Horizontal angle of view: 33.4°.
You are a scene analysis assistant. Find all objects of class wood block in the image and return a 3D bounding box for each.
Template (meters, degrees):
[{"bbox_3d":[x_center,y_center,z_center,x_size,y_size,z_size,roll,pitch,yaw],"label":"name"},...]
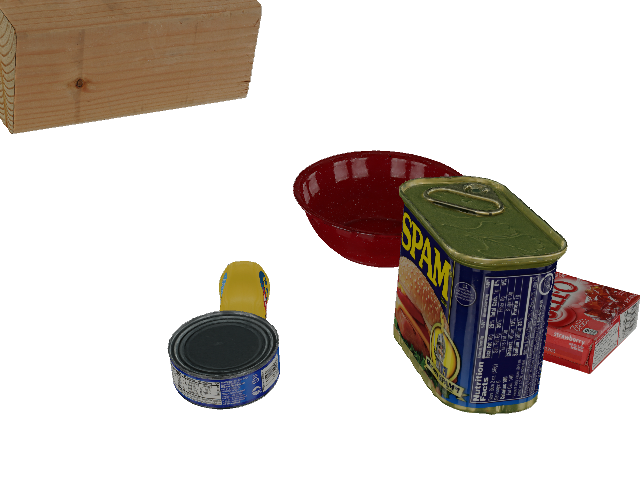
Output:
[{"bbox_3d":[-0.161,-0.159,0.854,0.205,0.091,0.090,-14,44,-32],"label":"wood block"}]

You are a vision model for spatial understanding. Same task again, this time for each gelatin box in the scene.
[{"bbox_3d":[0.169,0.053,0.734,0.073,0.030,0.089,17,26,32],"label":"gelatin box"}]

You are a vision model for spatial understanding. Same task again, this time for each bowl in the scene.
[{"bbox_3d":[0.055,-0.022,0.951,0.162,0.055,0.162,2,30,-1],"label":"bowl"}]

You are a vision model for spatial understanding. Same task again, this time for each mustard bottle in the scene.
[{"bbox_3d":[-0.084,0.077,1.158,0.058,0.096,0.191,-1,28,-2],"label":"mustard bottle"}]

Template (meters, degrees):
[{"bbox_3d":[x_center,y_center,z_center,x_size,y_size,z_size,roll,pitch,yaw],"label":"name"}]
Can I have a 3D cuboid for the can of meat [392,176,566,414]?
[{"bbox_3d":[0.073,0.025,0.524,0.057,0.084,0.102,-4,25,-14],"label":"can of meat"}]

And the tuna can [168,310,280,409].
[{"bbox_3d":[-0.074,0.092,0.829,0.086,0.034,0.086,-2,31,1],"label":"tuna can"}]
